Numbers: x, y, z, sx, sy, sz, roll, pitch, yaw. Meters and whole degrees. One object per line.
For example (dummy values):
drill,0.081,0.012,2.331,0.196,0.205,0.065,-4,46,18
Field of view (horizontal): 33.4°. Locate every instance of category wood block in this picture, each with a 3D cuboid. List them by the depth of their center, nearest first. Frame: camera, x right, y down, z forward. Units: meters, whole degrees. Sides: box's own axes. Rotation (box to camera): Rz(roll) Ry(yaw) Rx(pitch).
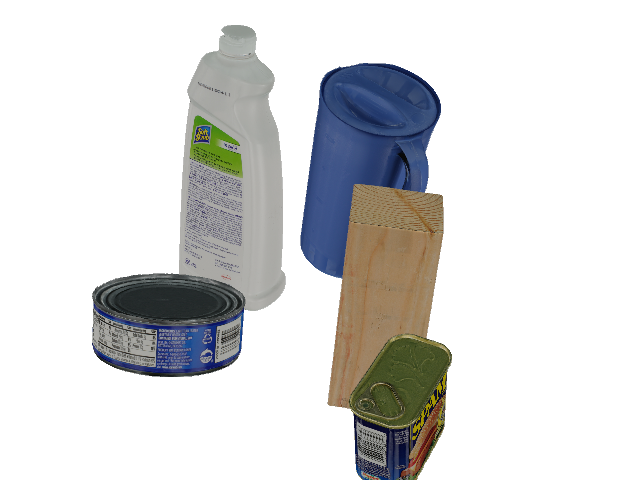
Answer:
wood block,0.063,0.060,1.054,0.090,0.206,0.090,7,27,3

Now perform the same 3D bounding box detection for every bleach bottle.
bleach bottle,-0.073,-0.065,0.949,0.103,0.251,0.068,19,33,20

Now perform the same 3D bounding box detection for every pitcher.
pitcher,0.051,-0.065,1.214,0.145,0.243,0.149,19,44,7

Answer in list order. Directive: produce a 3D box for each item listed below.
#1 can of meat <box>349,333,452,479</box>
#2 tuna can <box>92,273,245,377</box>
can of meat,0.066,0.142,0.870,0.057,0.084,0.102,16,41,23
tuna can,-0.086,0.047,0.605,0.086,0.034,0.086,4,14,-1
